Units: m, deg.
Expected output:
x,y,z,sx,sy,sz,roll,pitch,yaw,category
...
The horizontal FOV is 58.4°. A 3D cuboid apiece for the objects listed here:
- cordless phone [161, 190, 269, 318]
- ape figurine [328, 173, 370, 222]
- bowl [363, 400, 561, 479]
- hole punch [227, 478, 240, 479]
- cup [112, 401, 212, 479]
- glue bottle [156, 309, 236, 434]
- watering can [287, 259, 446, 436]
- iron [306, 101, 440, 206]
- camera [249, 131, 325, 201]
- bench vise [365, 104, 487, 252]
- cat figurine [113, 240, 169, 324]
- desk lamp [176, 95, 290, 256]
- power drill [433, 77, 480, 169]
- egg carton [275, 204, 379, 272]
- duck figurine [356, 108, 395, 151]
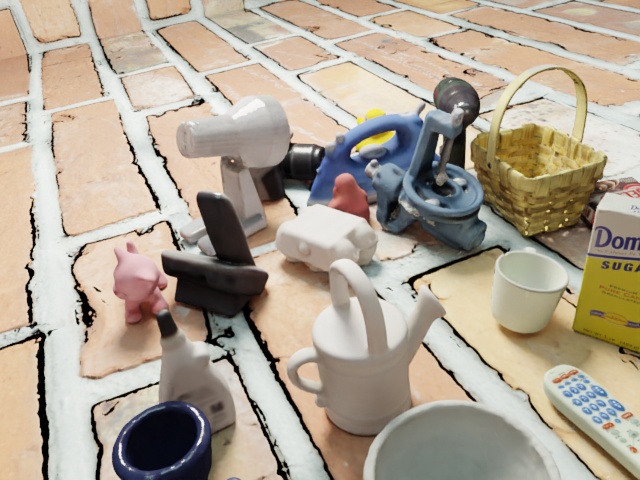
x,y,z,sx,sy,sz,roll,pitch,yaw,category
-0.157,0.004,0.795,0.147,0.185,0.094,8,37,22,cordless phone
0.047,-0.069,0.945,0.078,0.092,0.076,-19,36,-16,ape figurine
0.123,0.229,0.505,0.167,0.075,0.167,-5,34,4,bowl
-0.085,0.272,0.469,0.101,0.091,0.108,-20,36,-17,hole punch
-0.143,0.228,0.542,0.091,0.095,0.118,-2,34,9,cup
-0.141,0.140,0.601,0.078,0.173,0.037,-19,35,-16,glue bottle
0.048,0.100,0.603,0.173,0.194,0.100,-33,41,-32,watering can
0.088,-0.152,1.015,0.259,0.142,0.118,-19,35,-16,iron
-0.063,-0.150,1.078,0.136,0.101,0.143,4,36,17,camera
0.147,-0.096,0.851,0.206,0.220,0.122,10,38,24,bench vise
-0.259,0.049,0.809,0.067,0.118,0.127,-16,35,-12,cat figurine
-0.144,-0.116,0.944,0.204,0.214,0.117,-33,41,-33,desk lamp
0.227,-0.167,0.950,0.075,0.209,0.229,-4,34,6,power drill
0.008,0.003,0.867,0.149,0.069,0.107,19,42,34,egg carton
0.120,-0.225,1.166,0.104,0.086,0.078,9,37,23,duck figurine
